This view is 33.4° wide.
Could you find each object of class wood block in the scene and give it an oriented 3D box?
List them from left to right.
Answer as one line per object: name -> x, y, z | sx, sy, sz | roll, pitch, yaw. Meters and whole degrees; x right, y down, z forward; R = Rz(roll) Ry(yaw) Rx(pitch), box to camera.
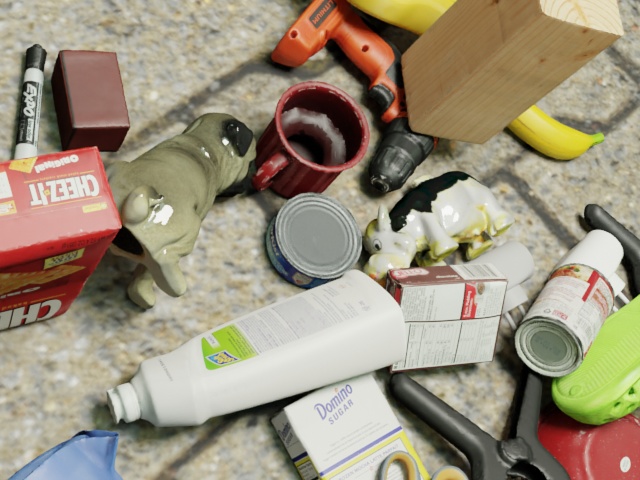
wood block -> 0.168, -0.179, 0.983 | 0.090, 0.206, 0.091 | 8, 64, -26

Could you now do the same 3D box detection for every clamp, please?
clamp -> 0.157, 0.192, 0.951 | 0.164, 0.036, 0.210 | 0, 49, -19
clamp -> 0.349, 0.022, 1.132 | 0.120, 0.039, 0.171 | -9, 73, -16

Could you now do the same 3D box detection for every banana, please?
banana -> 0.218, -0.145, 1.153 | 0.197, 0.037, 0.069 | 38, 42, -5

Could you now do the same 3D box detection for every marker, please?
marker -> -0.257, -0.121, 0.947 | 0.020, 0.020, 0.121 | 8, 65, -20

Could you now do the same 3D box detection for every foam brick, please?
foam brick -> -0.205, -0.123, 0.951 | 0.051, 0.053, 0.078 | -5, 72, -25

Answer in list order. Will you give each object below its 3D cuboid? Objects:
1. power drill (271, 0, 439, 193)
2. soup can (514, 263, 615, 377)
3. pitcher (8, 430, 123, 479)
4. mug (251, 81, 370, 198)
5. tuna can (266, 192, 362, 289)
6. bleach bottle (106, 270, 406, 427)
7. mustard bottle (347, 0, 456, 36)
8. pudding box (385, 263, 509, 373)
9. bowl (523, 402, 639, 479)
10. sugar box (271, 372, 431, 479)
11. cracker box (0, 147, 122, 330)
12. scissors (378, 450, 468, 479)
power drill -> 0.046, -0.156, 1.071 | 0.187, 0.057, 0.184 | 38, 55, -7
soup can -> 0.234, 0.076, 1.019 | 0.068, 0.069, 0.102 | 45, 43, 0
pitcher -> -0.155, 0.272, 0.765 | 0.243, 0.149, 0.144 | 50, 43, 0
mug -> -0.019, -0.082, 0.994 | 0.093, 0.082, 0.117 | 47, 58, 1
tuna can -> -0.007, 0.001, 0.991 | 0.086, 0.034, 0.086 | 9, 65, -19
bleach bottle -> -0.058, 0.099, 0.902 | 0.250, 0.103, 0.068 | -16, 116, -20
mustard bottle -> 0.075, -0.254, 1.066 | 0.191, 0.058, 0.096 | 16, 48, -27
pudding box -> 0.111, 0.071, 0.977 | 0.113, 0.090, 0.039 | -2, 24, -20
bowl -> 0.273, 0.219, 1.004 | 0.162, 0.055, 0.162 | 9, 64, -20
sugar box -> 0.041, 0.207, 0.916 | 0.093, 0.048, 0.176 | -23, 76, -30
cracker box -> -0.250, 0.015, 0.776 | 0.163, 0.214, 0.072 | -13, 75, -27
scissors -> 0.098, 0.270, 0.873 | 0.096, 0.016, 0.202 | -4, 68, -27
